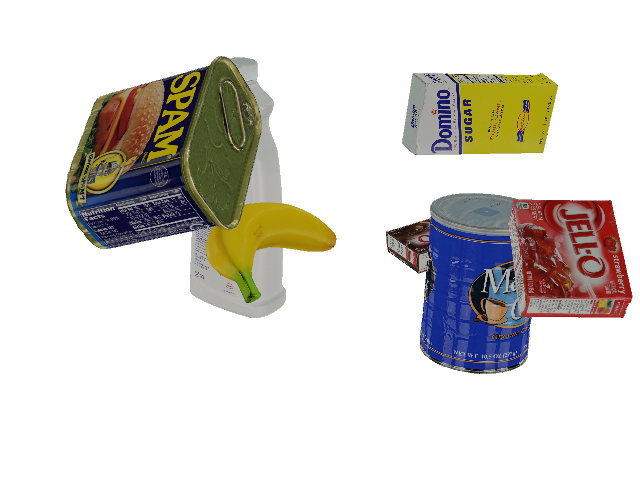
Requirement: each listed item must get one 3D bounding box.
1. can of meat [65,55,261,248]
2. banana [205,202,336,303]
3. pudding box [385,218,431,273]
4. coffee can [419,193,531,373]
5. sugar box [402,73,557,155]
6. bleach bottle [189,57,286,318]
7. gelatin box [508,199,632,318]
[{"bbox_3d":[-0.088,-0.048,0.599,0.084,0.102,0.057,-11,-44,23],"label":"can of meat"},{"bbox_3d":[-0.043,0.001,0.840,0.037,0.069,0.197,-35,-1,23],"label":"banana"},{"bbox_3d":[0.169,0.004,1.601,0.113,0.039,0.090,-19,29,-22],"label":"pudding box"},{"bbox_3d":[0.148,0.038,0.988,0.103,0.140,0.103,2,20,-1],"label":"coffee can"},{"bbox_3d":[0.192,-0.152,1.285,0.176,0.093,0.048,-4,29,-20],"label":"sugar box"},{"bbox_3d":[-0.078,-0.054,1.065,0.103,0.251,0.068,17,26,27],"label":"bleach bottle"},{"bbox_3d":[0.174,0.011,0.754,0.073,0.089,0.030,1,-38,0],"label":"gelatin box"}]
